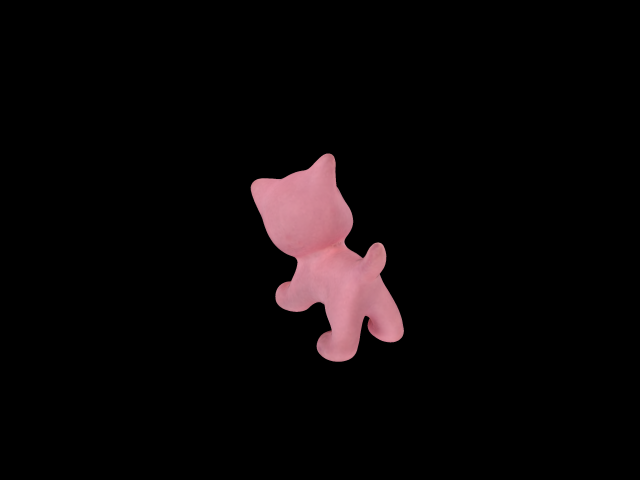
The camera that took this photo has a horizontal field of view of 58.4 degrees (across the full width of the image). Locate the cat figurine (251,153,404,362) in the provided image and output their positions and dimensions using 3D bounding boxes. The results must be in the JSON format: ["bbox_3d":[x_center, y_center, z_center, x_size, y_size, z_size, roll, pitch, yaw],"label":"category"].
[{"bbox_3d":[0.004,0.001,0.400,0.067,0.118,0.127,-19,36,-29],"label":"cat figurine"}]
